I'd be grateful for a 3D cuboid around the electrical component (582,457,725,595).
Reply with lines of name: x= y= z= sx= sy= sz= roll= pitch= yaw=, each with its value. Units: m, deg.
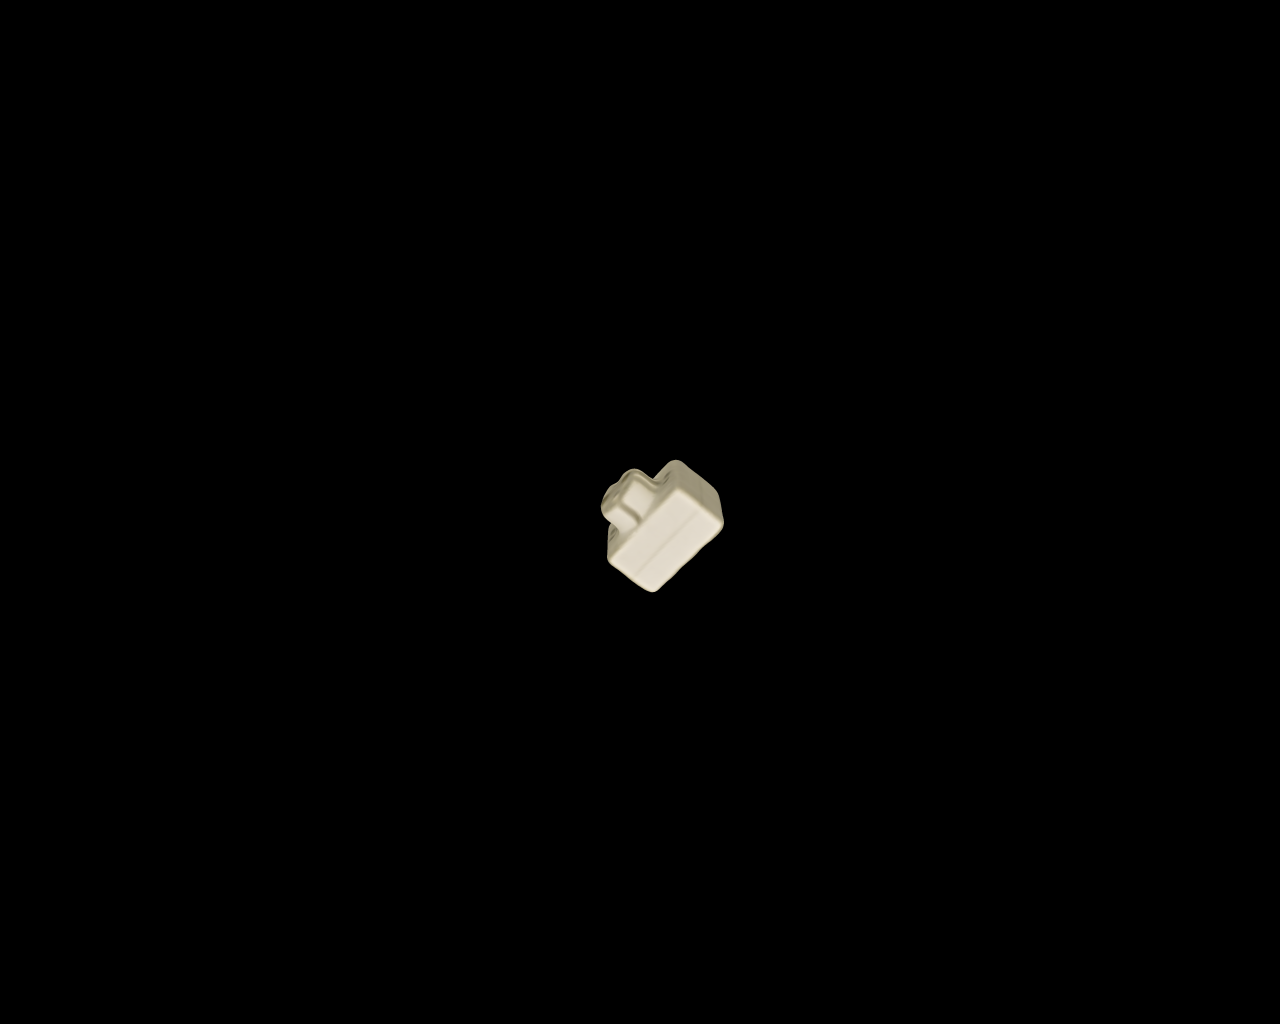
electrical component: x=0.001 y=-0.003 z=0.650 sx=0.076 sy=0.065 sz=0.047 roll=38 pitch=20 yaw=-16
